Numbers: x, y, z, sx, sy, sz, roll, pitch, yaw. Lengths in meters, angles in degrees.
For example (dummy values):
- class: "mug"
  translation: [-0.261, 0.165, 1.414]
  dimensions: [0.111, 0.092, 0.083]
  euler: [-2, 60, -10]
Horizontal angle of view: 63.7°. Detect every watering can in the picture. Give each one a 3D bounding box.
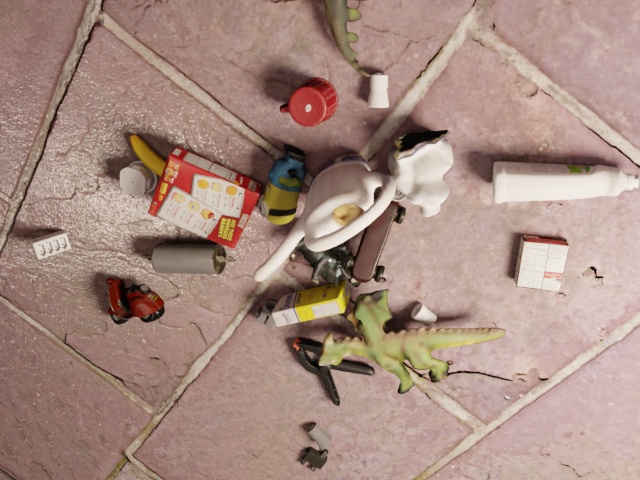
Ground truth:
- class: "watering can"
  translation: [0.003, -0.053, 1.061]
  dimensions: [0.344, 0.102, 0.230]
  euler: [-29, 31, 24]

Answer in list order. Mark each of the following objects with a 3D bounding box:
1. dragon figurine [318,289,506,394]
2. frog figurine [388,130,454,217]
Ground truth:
- class: "dragon figurine"
  translation: [0.174, 0.208, 1.154]
  dimensions: [0.406, 0.240, 0.125]
  euler: [-31, 23, 24]
- class: "frog figurine"
  translation: [0.208, -0.134, 1.030]
  dimensions: [0.139, 0.156, 0.124]
  euler: [-34, 32, -18]
